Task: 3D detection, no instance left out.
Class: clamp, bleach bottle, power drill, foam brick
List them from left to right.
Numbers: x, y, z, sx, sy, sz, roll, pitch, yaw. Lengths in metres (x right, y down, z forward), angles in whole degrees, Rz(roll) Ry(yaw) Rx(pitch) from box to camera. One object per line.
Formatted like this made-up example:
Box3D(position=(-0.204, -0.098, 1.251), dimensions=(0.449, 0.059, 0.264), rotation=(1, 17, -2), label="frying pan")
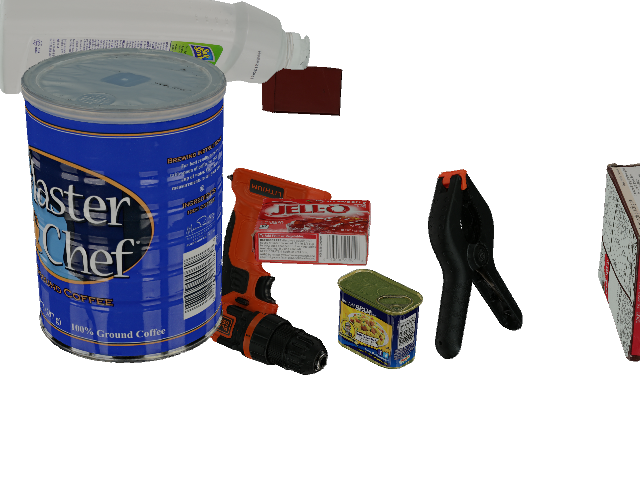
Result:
Box3D(position=(-0.135, -0.161, 0.885), dimensions=(0.250, 0.068, 0.103), rotation=(2, -27, -15), label="bleach bottle")
Box3D(position=(-0.052, 0.030, 1.096), dimensions=(0.185, 0.188, 0.057), rotation=(19, 3, 29), label="power drill")
Box3D(position=(-0.021, -0.164, 1.163), dimensions=(0.078, 0.051, 0.053), rotation=(0, 11, -18), label="foam brick")
Box3D(position=(0.131, 0.024, 0.987), dimensions=(0.039, 0.171, 0.120), rotation=(-12, 11, 40), label="clamp")

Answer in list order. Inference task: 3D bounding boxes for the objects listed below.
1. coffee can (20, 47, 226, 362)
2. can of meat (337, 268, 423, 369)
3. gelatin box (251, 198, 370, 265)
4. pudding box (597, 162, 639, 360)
Box3D(position=(-0.102, -0.021, 0.570), dimensions=(0.103, 0.140, 0.103), rotation=(2, 26, -1), label="coffee can")
Box3D(position=(0.068, 0.093, 1.251), dimensions=(0.102, 0.084, 0.057), rotation=(25, 36, 37), label="can of meat")
Box3D(position=(-0.006, -0.009, 0.839), dimensions=(0.089, 0.030, 0.073), rotation=(2, 22, 4), label="gelatin box")
Box3D(position=(0.210, 0.011, 0.693), dimensions=(0.039, 0.090, 0.113), rotation=(-2, 29, 3), label="pudding box")
